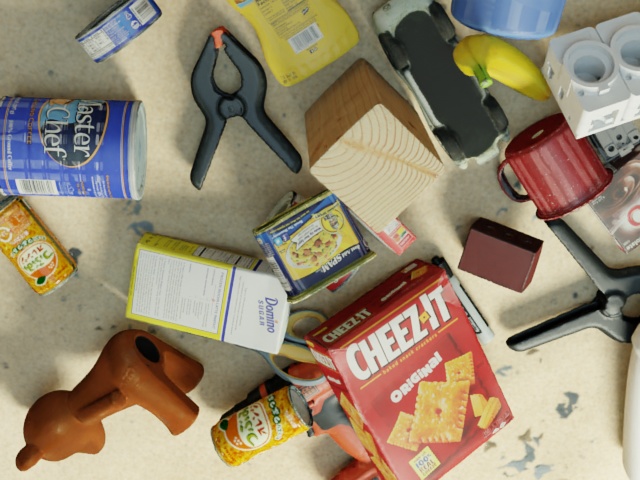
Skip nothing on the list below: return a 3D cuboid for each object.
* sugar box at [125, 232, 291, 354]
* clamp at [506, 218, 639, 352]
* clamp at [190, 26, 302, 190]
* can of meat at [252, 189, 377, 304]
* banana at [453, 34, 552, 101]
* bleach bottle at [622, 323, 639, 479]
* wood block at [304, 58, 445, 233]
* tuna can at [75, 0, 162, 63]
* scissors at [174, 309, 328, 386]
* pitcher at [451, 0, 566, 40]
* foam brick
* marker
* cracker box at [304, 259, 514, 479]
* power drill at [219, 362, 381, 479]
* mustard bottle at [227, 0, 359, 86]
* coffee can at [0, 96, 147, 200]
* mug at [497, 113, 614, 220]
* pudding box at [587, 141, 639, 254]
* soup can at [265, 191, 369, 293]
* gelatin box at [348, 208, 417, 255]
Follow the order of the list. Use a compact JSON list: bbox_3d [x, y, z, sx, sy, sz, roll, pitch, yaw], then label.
[{"bbox_3d":[-0.119,0.058,1.171,0.176,0.048,0.093,13,111,3],"label":"sugar box"},{"bbox_3d":[0.321,0.076,1.212,0.210,0.036,0.165,17,110,-9],"label":"clamp"},{"bbox_3d":[-0.099,-0.133,1.118,0.120,0.039,0.171,-19,105,0],"label":"clamp"},{"bbox_3d":[-0.008,0.004,1.091,0.102,0.057,0.084,-30,97,-11],"label":"can of meat"},{"bbox_3d":[0.176,-0.171,1.060,0.037,0.197,0.069,-31,78,29],"label":"banana"},{"bbox_3d":[0.401,0.168,1.214,0.102,0.068,0.251,-5,120,1],"label":"bleach bottle"},{"bbox_3d":[0.048,-0.100,1.046,0.090,0.206,0.090,43,103,-16],"label":"wood block"},{"bbox_3d":[-0.199,-0.213,1.058,0.086,0.086,0.033,-34,110,10],"label":"tuna can"},{"bbox_3d":[-0.074,0.098,1.212,0.202,0.016,0.096,25,67,13],"label":"scissors"},{"bbox_3d":[0.188,-0.324,1.016,0.144,0.149,0.243,1,115,-19],"label":"pitcher"},{"bbox_3d":[0.198,0.016,1.163,0.078,0.053,0.051,22,110,15],"label":"foam brick"},{"bbox_3d":[0.161,0.067,1.213,0.020,0.020,0.121,-32,109,10],"label":"marker"},{"bbox_3d":[0.104,0.156,1.186,0.164,0.072,0.213,-34,111,-17],"label":"cracker box"},{"bbox_3d":[-0.004,0.232,1.250,0.184,0.057,0.187,-33,108,10],"label":"power drill"},{"bbox_3d":[-0.047,-0.256,1.061,0.096,0.058,0.191,-31,109,9],"label":"mustard bottle"},{"bbox_3d":[-0.253,-0.094,1.093,0.140,0.103,0.103,2,111,-2],"label":"coffee can"},{"bbox_3d":[0.240,-0.077,1.132,0.117,0.093,0.081,-22,109,44],"label":"mug"},{"bbox_3d":[0.350,-0.054,1.162,0.113,0.039,0.090,-38,108,12],"label":"pudding box"},{"bbox_3d":[-0.008,0.001,1.155,0.102,0.068,0.068,35,106,-13],"label":"soup can"},{"bbox_3d":[0.058,-0.026,1.136,0.030,0.089,0.073,-46,106,0],"label":"gelatin box"}]
